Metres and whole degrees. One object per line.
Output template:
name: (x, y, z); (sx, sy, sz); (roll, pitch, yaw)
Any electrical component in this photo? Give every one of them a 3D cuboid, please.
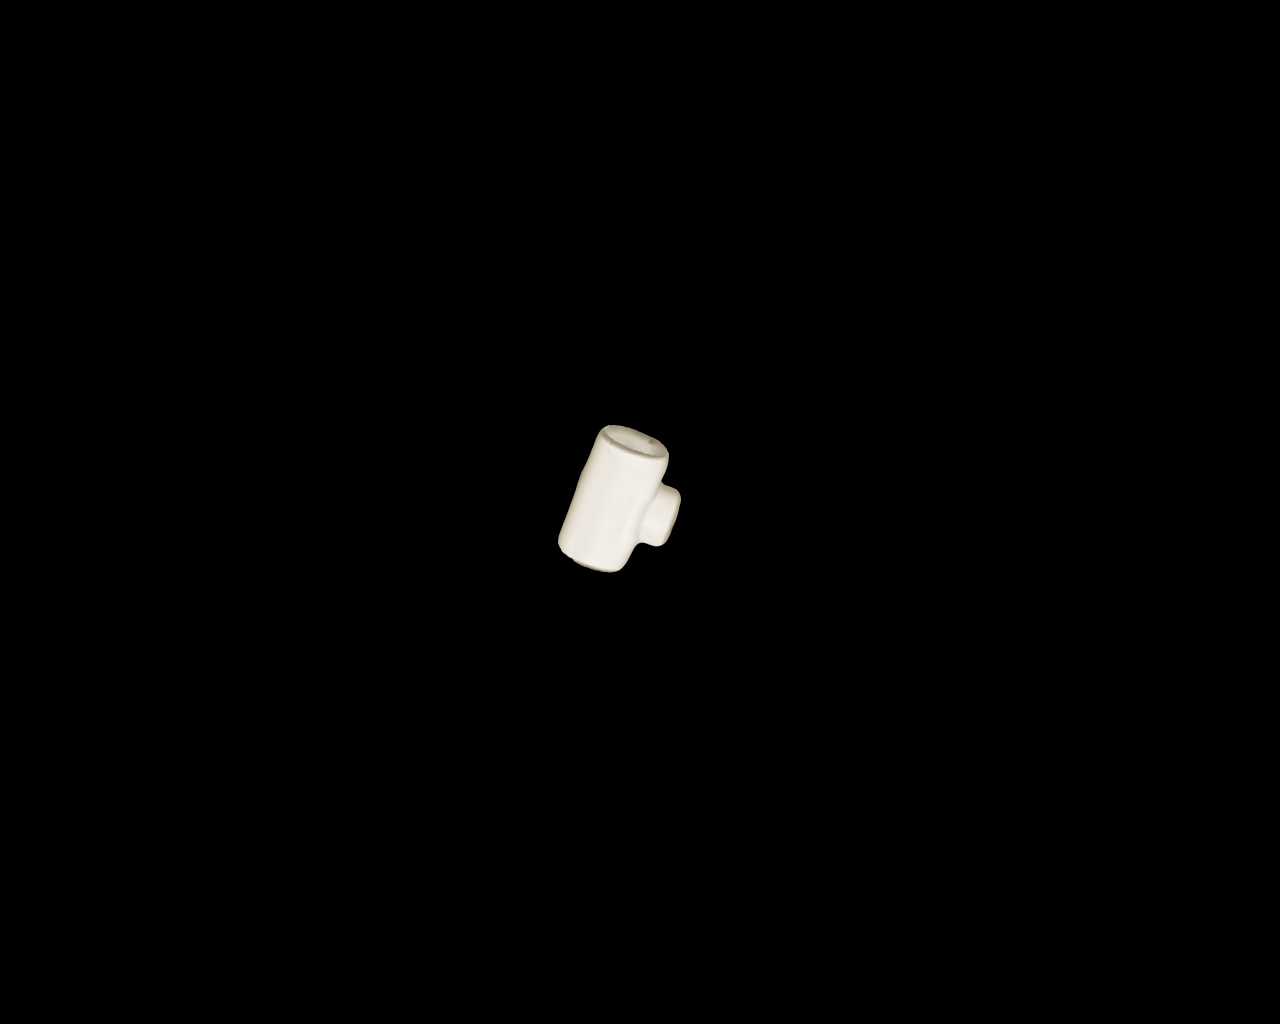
electrical component: (0.001, -0.003, 0.650); (0.079, 0.077, 0.043); (19, 20, -7)
